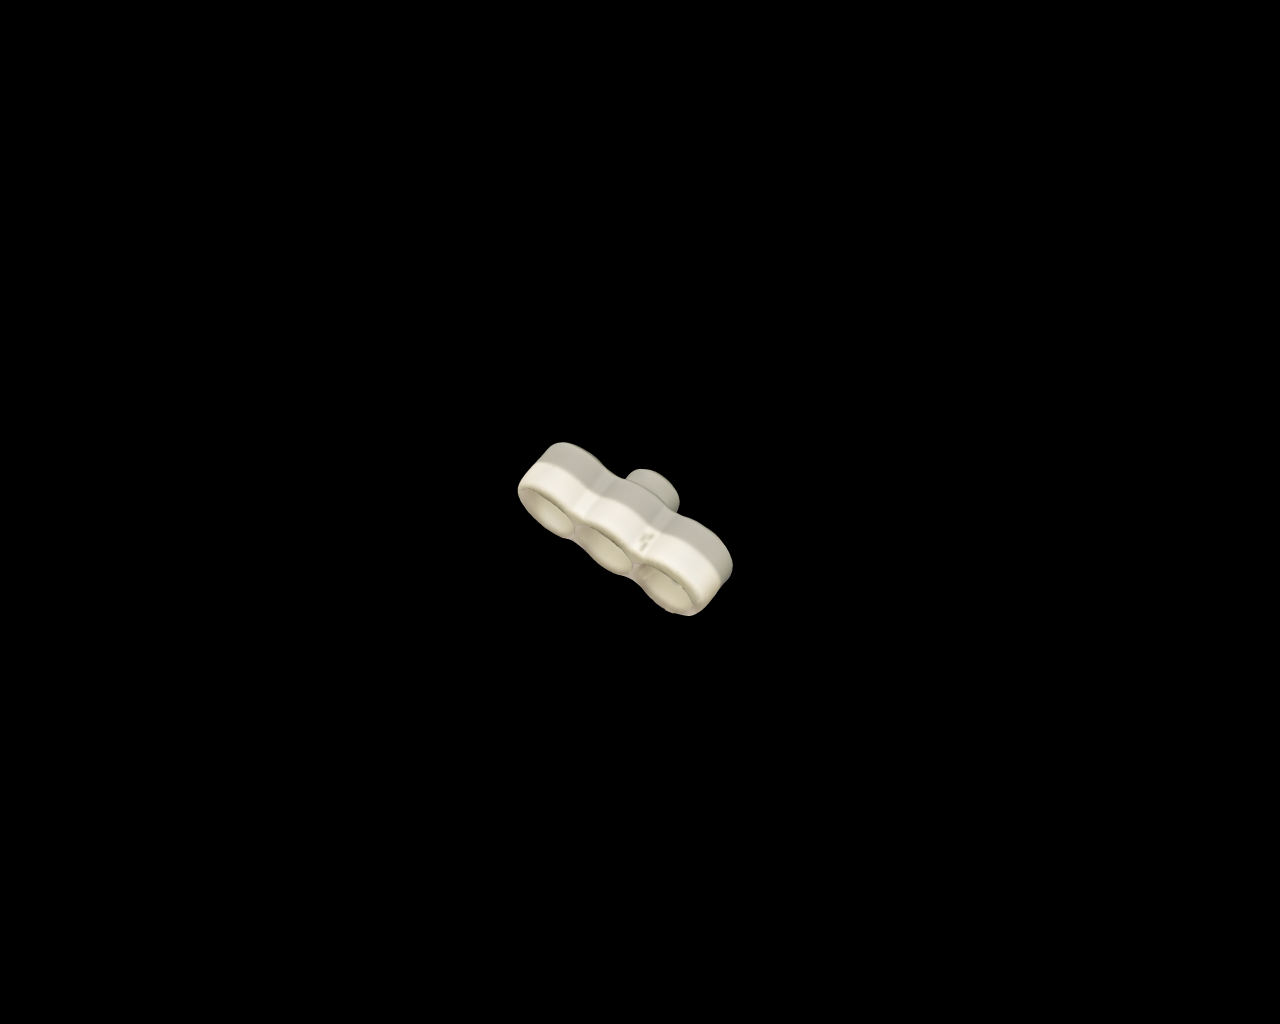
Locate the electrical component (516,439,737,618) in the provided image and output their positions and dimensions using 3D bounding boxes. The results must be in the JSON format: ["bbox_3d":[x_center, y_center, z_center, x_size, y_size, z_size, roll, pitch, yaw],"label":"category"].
[{"bbox_3d":[0.001,-0.003,0.650,0.138,0.074,0.052,32,-26,18],"label":"electrical component"}]
